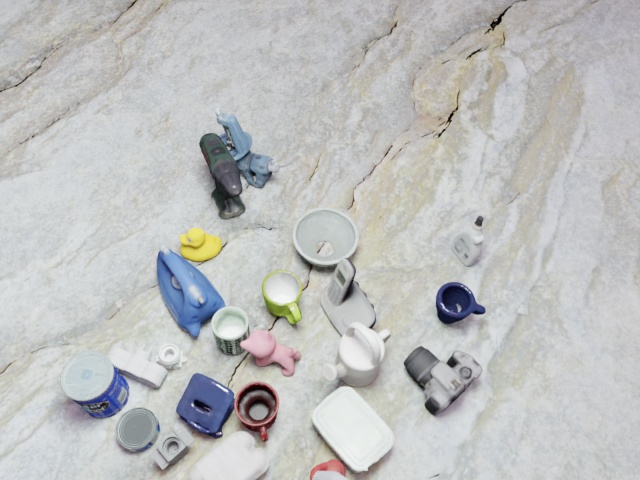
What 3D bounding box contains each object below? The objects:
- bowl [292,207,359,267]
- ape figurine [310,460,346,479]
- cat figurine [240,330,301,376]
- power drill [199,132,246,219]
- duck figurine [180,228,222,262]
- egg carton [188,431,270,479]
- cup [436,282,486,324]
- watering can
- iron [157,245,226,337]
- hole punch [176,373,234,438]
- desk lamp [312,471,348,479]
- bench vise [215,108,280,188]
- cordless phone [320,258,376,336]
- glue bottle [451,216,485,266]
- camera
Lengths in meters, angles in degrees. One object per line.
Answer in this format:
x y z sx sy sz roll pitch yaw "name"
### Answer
0.013 0.005 1.440 0.167 0.075 0.167 2 58 -2 "bowl"
0.022 0.474 1.144 0.077 0.092 0.076 41 65 20 "ape figurine"
-0.107 0.239 1.265 0.127 0.118 0.067 15 59 6 "cat figurine"
-0.239 -0.149 1.441 0.076 0.208 0.229 -21 62 -15 "power drill"
-0.297 0.002 1.417 0.104 0.086 0.077 -5 59 -6 "duck figurine"
-0.183 0.462 1.153 0.150 0.069 0.107 -37 67 -22 "egg carton"
0.324 0.162 1.351 0.117 0.095 0.092 18 59 8 "cup"
0.084 0.245 1.228 0.100 0.194 0.173 28 61 14 "watering can"
-0.322 0.089 1.330 0.119 0.141 0.257 -32 66 -20 "iron"
-0.239 0.349 1.205 0.108 0.091 0.101 24 60 11 "hole punch"
0.077 0.504 1.058 0.203 0.213 0.118 5 58 0 "desk lamp"
-0.200 -0.251 1.499 0.207 0.220 0.121 9 58 2 "bench vise"
0.070 0.132 1.301 0.094 0.185 0.147 -29 64 -19 "cordless phone"
0.374 -0.006 1.411 0.037 0.173 0.078 -25 63 -17 "glue bottle"
0.265 0.288 1.267 0.143 0.101 0.136 -37 67 -22 "camera"
